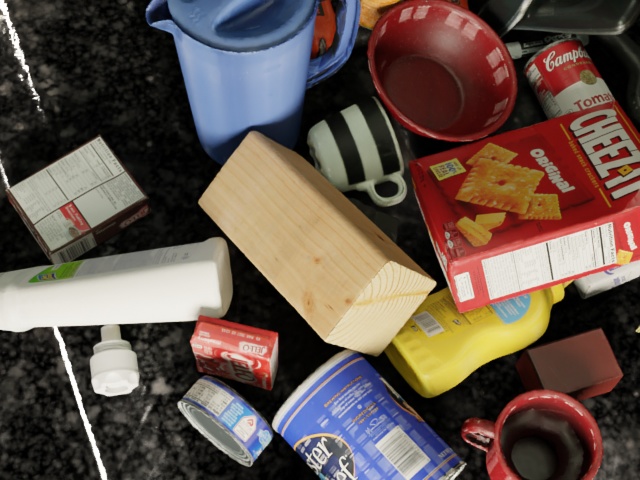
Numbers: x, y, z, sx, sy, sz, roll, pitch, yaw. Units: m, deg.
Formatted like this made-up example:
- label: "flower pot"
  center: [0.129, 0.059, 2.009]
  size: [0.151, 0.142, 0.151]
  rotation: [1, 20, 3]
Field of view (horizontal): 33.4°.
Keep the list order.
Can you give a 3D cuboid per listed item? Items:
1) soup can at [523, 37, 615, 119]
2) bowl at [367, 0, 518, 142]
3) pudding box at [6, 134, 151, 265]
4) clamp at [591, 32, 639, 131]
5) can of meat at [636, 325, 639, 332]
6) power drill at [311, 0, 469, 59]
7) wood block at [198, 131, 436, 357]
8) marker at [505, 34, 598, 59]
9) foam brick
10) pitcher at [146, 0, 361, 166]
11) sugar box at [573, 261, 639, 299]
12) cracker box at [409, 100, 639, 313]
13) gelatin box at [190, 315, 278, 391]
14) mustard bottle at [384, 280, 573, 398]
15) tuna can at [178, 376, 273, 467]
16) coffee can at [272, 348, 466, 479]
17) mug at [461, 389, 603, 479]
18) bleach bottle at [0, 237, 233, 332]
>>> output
- label: "soup can"
  center: [0.263, -0.148, 1.103]
  size: [0.068, 0.068, 0.102]
  rotation: [-19, 68, -10]
- label: "bowl"
  center: [0.115, -0.161, 1.075]
  size: [0.162, 0.055, 0.162]
  rotation: [7, 67, -16]
- label: "pudding box"
  center: [-0.239, -0.039, 1.058]
  size: [0.113, 0.039, 0.090]
  rotation: [-32, 69, -17]
- label: "clamp"
  center: [0.350, -0.176, 1.129]
  size: [0.164, 0.036, 0.210]
  rotation: [2, 69, -11]
- label: "can of meat"
  center: [0.366, 0.072, 1.011]
  size: [0.084, 0.057, 0.102]
  rotation: [39, 70, 13]
- label: "power drill"
  center: [0.066, -0.268, 1.159]
  size: [0.187, 0.057, 0.184]
  rotation: [-10, 66, -6]
- label: "wood block"
  center: [-0.006, 0.001, 0.971]
  size: [0.090, 0.090, 0.206]
  rotation: [-52, 55, 10]
- label: "marker"
  center: [0.259, -0.214, 1.160]
  size: [0.121, 0.020, 0.020]
  rotation: [-11, 66, -6]
- label: "foam brick"
  center: [0.230, 0.121, 0.987]
  size: [0.078, 0.053, 0.051]
  rotation: [-15, 66, -9]
- label: "pitcher"
  center: [-0.060, -0.167, 1.007]
  size: [0.149, 0.243, 0.145]
  rotation: [29, 68, 11]
- label: "sugar box"
  center: [0.319, -0.019, 1.045]
  size: [0.176, 0.048, 0.093]
  rotation: [-22, 68, -4]
- label: "cracker box"
  center: [0.205, -0.037, 0.997]
  size: [0.214, 0.072, 0.164]
  rotation: [-17, 40, 4]
- label: "gelatin box"
  center: [-0.076, 0.103, 0.967]
  size: [0.073, 0.089, 0.030]
  rotation: [14, 65, 5]
- label: "mustard bottle"
  center: [0.155, 0.070, 1.000]
  size: [0.191, 0.058, 0.096]
  rotation: [-26, 39, -13]
- label: "tuna can"
  center: [-0.083, 0.159, 0.944]
  size: [0.086, 0.086, 0.033]
  rotation: [36, 68, 14]
- label: "coffee can"
  center: [0.042, 0.178, 0.929]
  size: [0.102, 0.103, 0.140]
  rotation: [-39, 72, -17]
- label: "mug"
  center: [0.181, 0.185, 0.941]
  size: [0.117, 0.081, 0.093]
  rotation: [15, 66, 5]
- label: "bleach bottle"
  center: [-0.212, 0.047, 0.997]
  size: [0.251, 0.102, 0.068]
  rotation: [-5, 102, 3]
